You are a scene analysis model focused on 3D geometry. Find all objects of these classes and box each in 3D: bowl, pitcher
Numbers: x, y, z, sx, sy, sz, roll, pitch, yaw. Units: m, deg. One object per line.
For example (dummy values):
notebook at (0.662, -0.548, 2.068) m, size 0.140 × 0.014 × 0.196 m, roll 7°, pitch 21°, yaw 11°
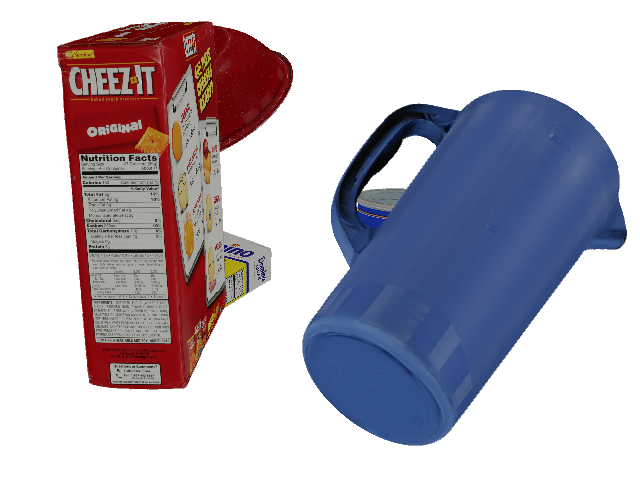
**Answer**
bowl at (-0.107, -0.135, 0.912) m, size 0.162 × 0.055 × 0.162 m, roll -18°, pitch 38°, yaw 14°
pitcher at (0.085, 0.011, 0.716) m, size 0.149 × 0.145 × 0.242 m, roll -1°, pitch 37°, yaw 44°

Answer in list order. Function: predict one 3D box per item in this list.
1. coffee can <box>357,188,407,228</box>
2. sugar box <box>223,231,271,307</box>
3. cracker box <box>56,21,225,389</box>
coffee can at (0.082, 0.027, 1.013) m, size 0.103 × 0.140 × 0.103 m, roll 3°, pitch 11°, yaw -1°
sugar box at (-0.138, 0.043, 1.093) m, size 0.093 × 0.048 × 0.175 m, roll 18°, pitch 34°, yaw 29°
cracker box at (-0.112, -0.031, 0.705) m, size 0.072 × 0.214 × 0.164 m, roll -1°, pitch 15°, yaw 5°
